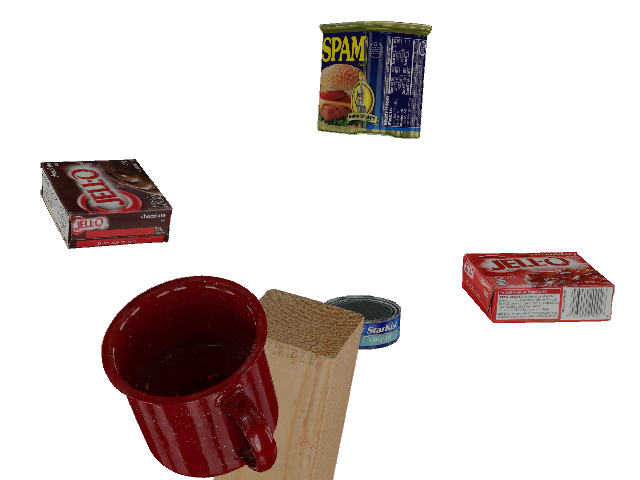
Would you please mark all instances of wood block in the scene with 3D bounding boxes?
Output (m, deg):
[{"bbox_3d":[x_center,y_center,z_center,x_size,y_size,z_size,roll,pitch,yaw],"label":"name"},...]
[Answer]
[{"bbox_3d":[-0.032,0.160,0.928,0.090,0.206,0.090,15,24,13],"label":"wood block"}]

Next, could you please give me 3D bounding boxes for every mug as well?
[{"bbox_3d":[-0.062,0.087,0.604,0.093,0.081,0.117,-35,48,-23],"label":"mug"}]

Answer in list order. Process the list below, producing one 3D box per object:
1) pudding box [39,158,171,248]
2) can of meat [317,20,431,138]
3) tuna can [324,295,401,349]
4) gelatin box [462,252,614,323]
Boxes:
[{"bbox_3d":[-0.191,-0.034,0.939,0.089,0.039,0.114,-3,26,-27],"label":"pudding box"},{"bbox_3d":[0.038,-0.123,0.821,0.057,0.084,0.102,-1,9,-27],"label":"can of meat"},{"bbox_3d":[0.044,0.088,1.157,0.086,0.034,0.086,1,15,0],"label":"tuna can"},{"bbox_3d":[0.152,0.032,0.758,0.089,0.030,0.073,0,17,-8],"label":"gelatin box"}]
